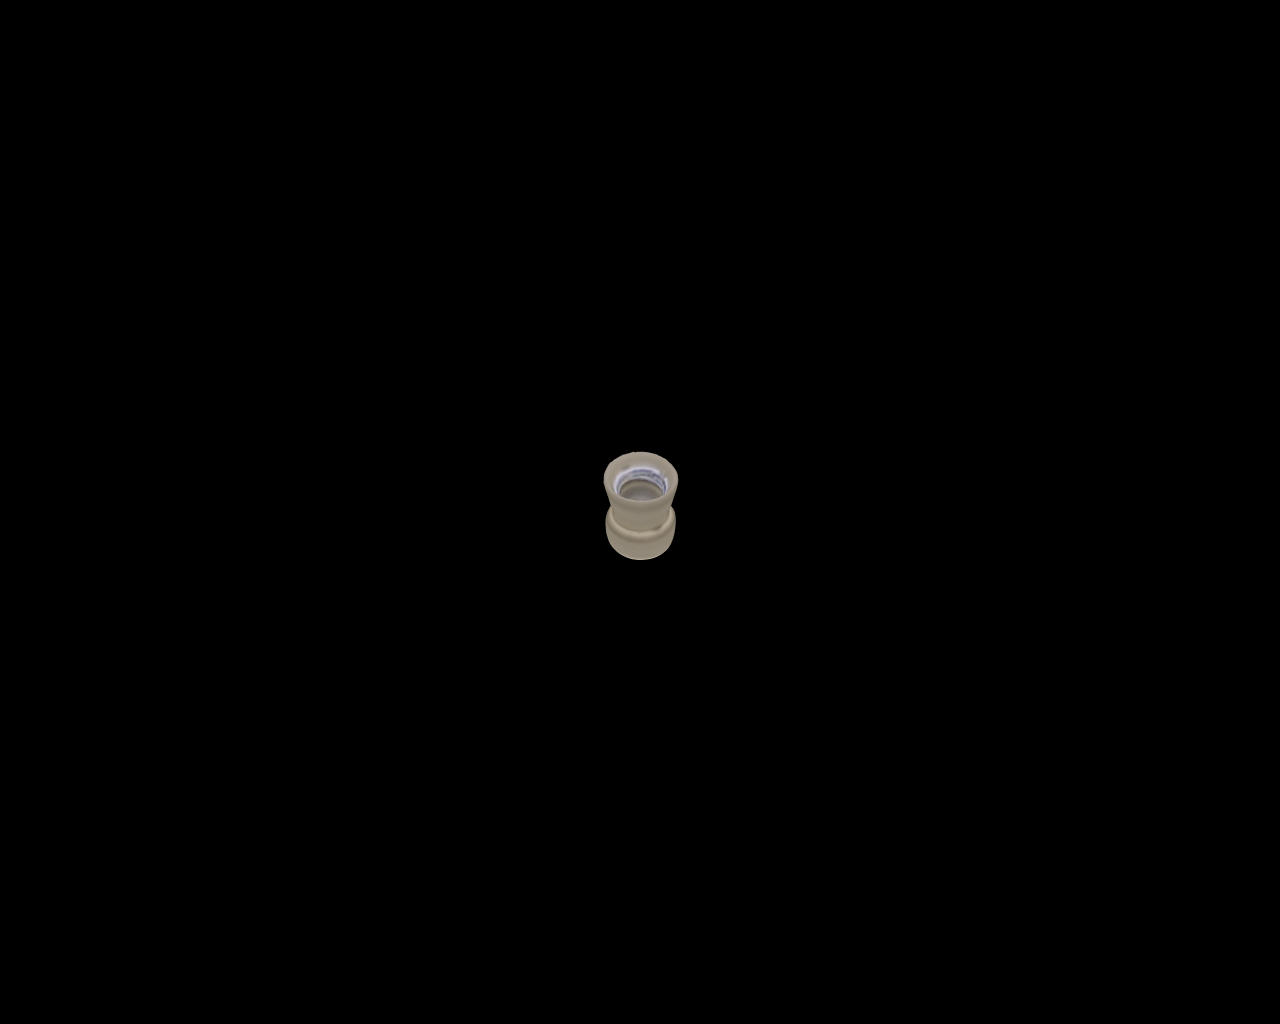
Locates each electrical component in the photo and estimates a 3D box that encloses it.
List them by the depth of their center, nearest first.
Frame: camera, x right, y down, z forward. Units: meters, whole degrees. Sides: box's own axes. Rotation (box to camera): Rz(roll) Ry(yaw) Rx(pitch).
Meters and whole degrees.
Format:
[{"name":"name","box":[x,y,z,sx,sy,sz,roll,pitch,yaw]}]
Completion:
[{"name":"electrical component","box":[0.001,-0.003,0.650,0.045,0.045,0.055,0,-43,0]}]
